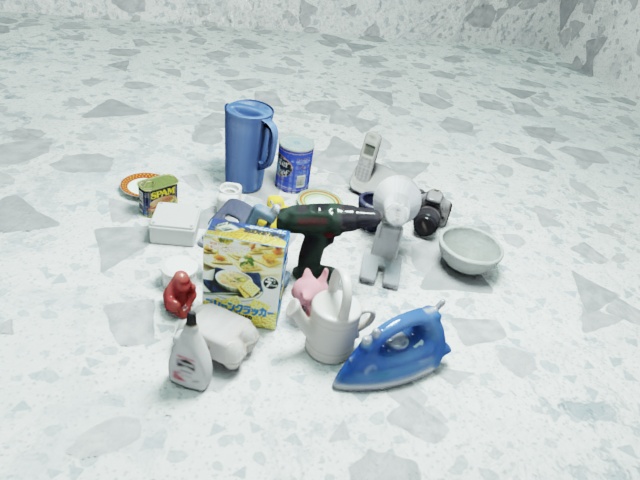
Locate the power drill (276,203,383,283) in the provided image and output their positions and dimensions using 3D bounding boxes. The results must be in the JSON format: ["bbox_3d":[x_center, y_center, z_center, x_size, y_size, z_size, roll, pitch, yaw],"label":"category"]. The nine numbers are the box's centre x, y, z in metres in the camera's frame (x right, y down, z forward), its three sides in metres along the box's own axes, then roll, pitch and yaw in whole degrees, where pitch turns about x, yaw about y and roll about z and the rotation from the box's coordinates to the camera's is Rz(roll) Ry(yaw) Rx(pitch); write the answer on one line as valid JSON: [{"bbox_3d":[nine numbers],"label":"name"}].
[{"bbox_3d":[0.012,0.005,1.296,0.229,0.208,0.075,9,34,-1],"label":"power drill"}]

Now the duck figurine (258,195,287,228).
[{"bbox_3d":[-0.123,-0.078,1.491,0.104,0.086,0.077,17,35,10],"label":"duck figurine"}]

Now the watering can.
[{"bbox_3d":[0.024,0.142,1.114,0.173,0.194,0.100,-15,41,-31],"label":"watering can"}]

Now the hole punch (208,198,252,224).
[{"bbox_3d":[-0.210,-0.038,1.407,0.108,0.091,0.101,26,38,23],"label":"hole punch"}]

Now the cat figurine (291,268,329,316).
[{"bbox_3d":[-0.018,0.106,1.223,0.067,0.118,0.128,26,38,22],"label":"cat figurine"}]

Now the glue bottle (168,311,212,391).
[{"bbox_3d":[-0.227,0.189,1.003,0.078,0.173,0.037,14,35,6],"label":"glue bottle"}]

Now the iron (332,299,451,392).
[{"bbox_3d":[0.142,0.198,1.109,0.259,0.141,0.118,-15,41,-31],"label":"iron"}]

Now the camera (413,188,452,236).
[{"bbox_3d":[0.286,-0.081,1.581,0.143,0.101,0.137,17,35,11],"label":"camera"}]

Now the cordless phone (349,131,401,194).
[{"bbox_3d":[0.172,-0.214,1.670,0.147,0.185,0.094,22,36,18],"label":"cordless phone"}]

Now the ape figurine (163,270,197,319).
[{"bbox_3d":[-0.288,0.104,1.182,0.076,0.092,0.078,33,41,30],"label":"ape figurine"}]

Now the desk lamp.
[{"bbox_3d":[0.173,-0.028,1.378,0.118,0.213,0.203,12,34,3],"label":"desk lamp"}]

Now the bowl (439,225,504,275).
[{"bbox_3d":[0.376,0.037,1.457,0.167,0.075,0.167,7,35,-4],"label":"bowl"}]

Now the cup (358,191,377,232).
[{"bbox_3d":[0.154,-0.070,1.539,0.118,0.095,0.091,2,35,-10],"label":"cup"}]

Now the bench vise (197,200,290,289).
[{"bbox_3d":[-0.161,0.012,1.233,0.207,0.220,0.121,2,35,-10],"label":"bench vise"}]

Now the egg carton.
[{"bbox_3d":[-0.199,0.185,1.108,0.150,0.069,0.107,20,36,15],"label":"egg carton"}]
